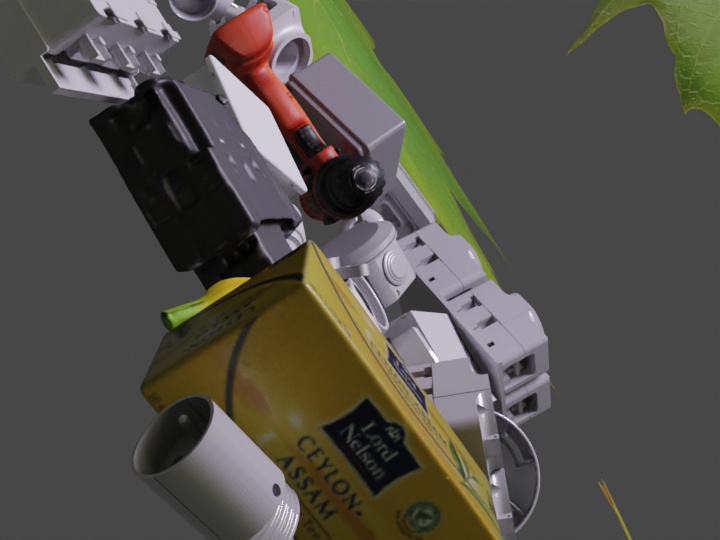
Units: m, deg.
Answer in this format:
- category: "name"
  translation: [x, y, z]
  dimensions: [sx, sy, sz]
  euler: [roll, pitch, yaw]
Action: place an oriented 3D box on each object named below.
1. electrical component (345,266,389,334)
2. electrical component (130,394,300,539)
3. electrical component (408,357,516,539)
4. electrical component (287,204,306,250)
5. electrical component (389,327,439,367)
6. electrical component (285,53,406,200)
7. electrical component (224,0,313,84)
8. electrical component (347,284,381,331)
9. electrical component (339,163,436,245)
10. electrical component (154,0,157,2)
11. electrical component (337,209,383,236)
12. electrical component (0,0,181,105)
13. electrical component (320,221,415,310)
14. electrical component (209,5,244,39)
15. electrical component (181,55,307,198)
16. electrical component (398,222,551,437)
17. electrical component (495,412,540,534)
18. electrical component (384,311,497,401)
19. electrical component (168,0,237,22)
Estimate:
- category: "electrical component"
  translation: [-0.017, 0.033, 0.743]
  dimensions: [0.078, 0.057, 0.058]
  euler: [53, 13, -22]
- category: "electrical component"
  translation: [-0.055, 0.095, 0.461]
  dimensions: [0.081, 0.043, 0.043]
  euler: [51, 13, -29]
- category: "electrical component"
  translation: [0.057, 0.138, 0.635]
  dimensions: [0.089, 0.062, 0.150]
  euler: [-84, 163, -72]
- category: "electrical component"
  translation: [-0.057, -0.017, 0.752]
  dimensions: [0.040, 0.040, 0.078]
  euler: [50, 14, -33]
- category: "electrical component"
  translation: [0.022, 0.082, 0.735]
  dimensions: [0.052, 0.074, 0.138]
  euler: [57, 0, 8]
- category: "electrical component"
  translation: [-0.017, -0.125, 0.997]
  dimensions: [0.108, 0.056, 0.108]
  euler: [45, -24, 19]
- category: "electrical component"
  translation: [-0.082, -0.204, 0.994]
  dimensions: [0.056, 0.050, 0.089]
  euler: [34, -28, 29]
- category: "electrical component"
  translation: [-0.016, 0.059, 0.659]
  dimensions: [0.076, 0.066, 0.047]
  euler: [58, 12, -1]
- category: "electrical component"
  translation: [0.022, -0.066, 1.113]
  dimensions: [0.113, 0.078, 0.057]
  euler: [51, 16, -29]
- category: "electrical component"
  translation: [-0.171, -0.244, 0.839]
  dimensions: [0.047, 0.055, 0.055]
  euler: [42, 19, -41]
- category: "electrical component"
  translation: [0.007, -0.032, 1.047]
  dimensions: [0.048, 0.048, 0.062]
  euler: [61, 5, 14]
- category: "electrical component"
  translation: [-0.154, -0.137, 0.606]
  dimensions: [0.078, 0.063, 0.121]
  euler: [58, 12, 1]
- category: "electrical component"
  translation: [0.000, 0.000, 0.850]
  dimensions: [0.051, 0.080, 0.080]
  euler: [60, 10, -18]
- category: "electrical component"
  translation: [-0.114, -0.224, 1.040]
  dimensions: [0.055, 0.045, 0.045]
  euler: [39, 22, -57]
- category: "electrical component"
  translation: [-0.092, -0.093, 0.783]
  dimensions: [0.100, 0.048, 0.099]
  euler: [38, 23, -59]
- category: "electrical component"
  translation: [0.105, 0.049, 1.008]
  dimensions: [0.186, 0.060, 0.105]
  euler: [50, -19, 42]
- category: "electrical component"
  translation: [0.076, 0.144, 0.753]
  dimensions: [0.099, 0.099, 0.064]
  euler: [60, 6, 10]
- category: "electrical component"
  translation: [0.054, 0.088, 0.882]
  dimensions: [0.089, 0.062, 0.150]
  euler: [60, 12, 11]
- category: "electrical component"
  translation: [-0.140, -0.253, 0.985]
  dimensions: [0.079, 0.043, 0.077]
  euler: [28, 26, -29]
